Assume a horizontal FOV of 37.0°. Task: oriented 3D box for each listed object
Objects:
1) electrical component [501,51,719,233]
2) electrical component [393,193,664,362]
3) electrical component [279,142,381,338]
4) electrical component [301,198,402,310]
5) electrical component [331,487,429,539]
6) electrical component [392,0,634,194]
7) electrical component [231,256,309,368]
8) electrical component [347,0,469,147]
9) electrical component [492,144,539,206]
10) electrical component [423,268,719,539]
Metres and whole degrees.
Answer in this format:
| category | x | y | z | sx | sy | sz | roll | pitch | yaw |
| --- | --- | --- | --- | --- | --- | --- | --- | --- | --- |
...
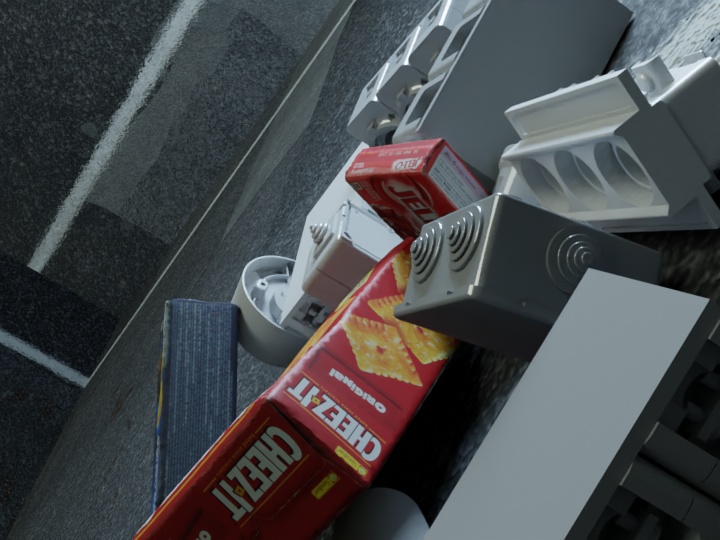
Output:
| category | x | y | z | sx | sy | sz | roll | pitch | yaw |
| --- | --- | --- | --- | --- | --- | --- | --- | --- | --- |
| electrical component | 0.126 | -0.059 | 0.511 | 0.063 | 0.078 | 0.121 | -38 | 10 | -11 |
| electrical component | 0.074 | 0.007 | 0.480 | 0.100 | 0.100 | 0.048 | 158 | 128 | -69 |
| electrical component | -0.003 | -0.025 | 0.914 | 0.105 | 0.060 | 0.186 | -51 | 15 | 27 |
| electrical component | 0.000 | 0.000 | 0.768 | 0.061 | 0.096 | 0.061 | -53 | 14 | 27 |
| electrical component | 0.000 | 0.159 | 0.527 | 0.079 | 0.043 | 0.077 | -53 | 14 | 23 |
| electrical component | 0.098 | -0.125 | 0.706 | 0.150 | 0.089 | 0.062 | -61 | 13 | -11 |
| electrical component | -0.062 | 0.034 | 0.925 | 0.064 | 0.099 | 0.099 | -54 | 12 | 45 |
| electrical component | 0.065 | -0.142 | 0.863 | 0.150 | 0.089 | 0.061 | -42 | 22 | 50 |
| electrical component | 0.098 | -0.046 | 0.643 | 0.046 | 0.040 | 0.040 | -68 | 15 | -12 |
| electrical component | 0.080 | 0.083 | 0.363 | 0.150 | 0.062 | 0.089 | -58 | 13 | -1 |
